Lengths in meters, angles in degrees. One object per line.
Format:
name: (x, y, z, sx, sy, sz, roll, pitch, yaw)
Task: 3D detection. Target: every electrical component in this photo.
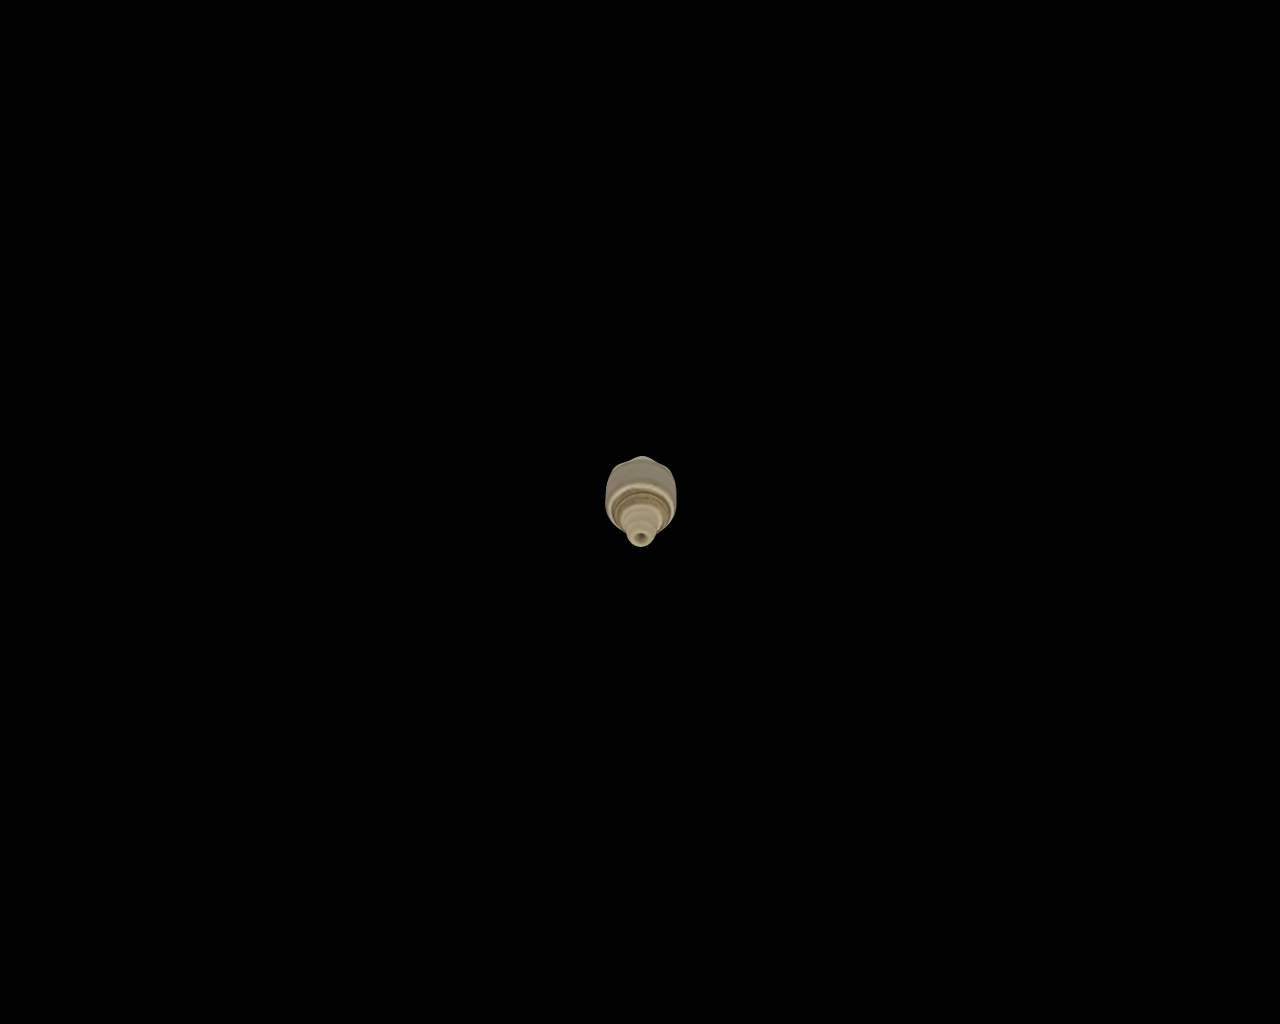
electrical component: (0.001, -0.003, 0.650, 0.043, 0.043, 0.062, 0, 37, 0)
